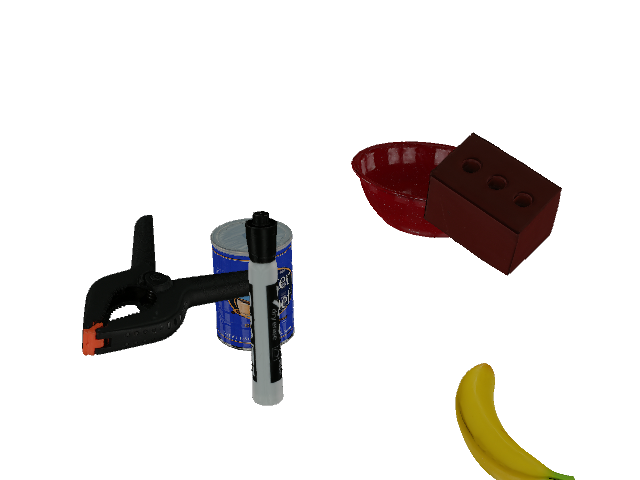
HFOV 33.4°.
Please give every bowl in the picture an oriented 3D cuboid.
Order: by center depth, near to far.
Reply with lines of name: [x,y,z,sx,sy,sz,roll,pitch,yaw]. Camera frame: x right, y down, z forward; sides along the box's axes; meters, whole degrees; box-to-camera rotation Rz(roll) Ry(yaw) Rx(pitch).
bowl: [0.109,-0.046,1.057,0.162,0.055,0.162,4,24,-2]

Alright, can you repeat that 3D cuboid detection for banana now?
banana: [0.163,0.175,0.999,0.069,0.037,0.198,8,25,-20]

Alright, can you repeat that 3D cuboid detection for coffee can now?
coffee can: [-0.085,0.055,1.364,0.103,0.140,0.103,-1,25,0]

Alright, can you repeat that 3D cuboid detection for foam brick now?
foam brick: [0.118,-0.025,0.741,0.078,0.051,0.053,36,60,22]

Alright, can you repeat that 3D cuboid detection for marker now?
marker: [-0.033,0.041,0.632,0.020,0.121,0.020,-1,21,0]

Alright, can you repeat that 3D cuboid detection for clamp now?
clamp: [-0.165,0.044,1.025,0.165,0.036,0.209,26,36,25]
